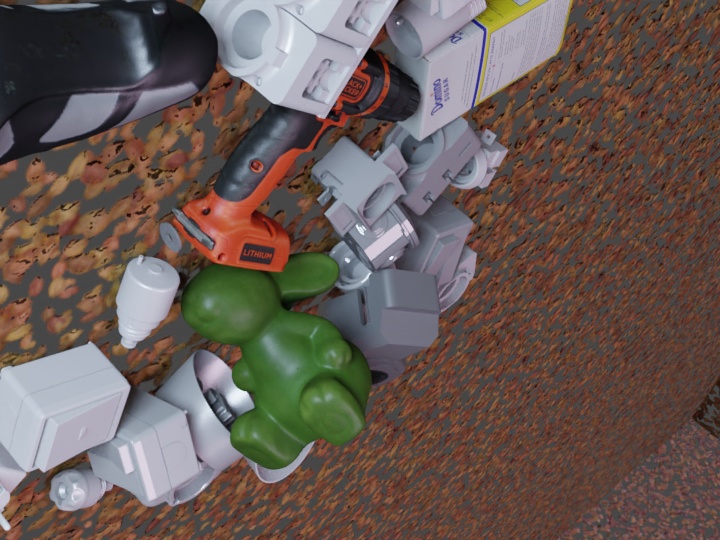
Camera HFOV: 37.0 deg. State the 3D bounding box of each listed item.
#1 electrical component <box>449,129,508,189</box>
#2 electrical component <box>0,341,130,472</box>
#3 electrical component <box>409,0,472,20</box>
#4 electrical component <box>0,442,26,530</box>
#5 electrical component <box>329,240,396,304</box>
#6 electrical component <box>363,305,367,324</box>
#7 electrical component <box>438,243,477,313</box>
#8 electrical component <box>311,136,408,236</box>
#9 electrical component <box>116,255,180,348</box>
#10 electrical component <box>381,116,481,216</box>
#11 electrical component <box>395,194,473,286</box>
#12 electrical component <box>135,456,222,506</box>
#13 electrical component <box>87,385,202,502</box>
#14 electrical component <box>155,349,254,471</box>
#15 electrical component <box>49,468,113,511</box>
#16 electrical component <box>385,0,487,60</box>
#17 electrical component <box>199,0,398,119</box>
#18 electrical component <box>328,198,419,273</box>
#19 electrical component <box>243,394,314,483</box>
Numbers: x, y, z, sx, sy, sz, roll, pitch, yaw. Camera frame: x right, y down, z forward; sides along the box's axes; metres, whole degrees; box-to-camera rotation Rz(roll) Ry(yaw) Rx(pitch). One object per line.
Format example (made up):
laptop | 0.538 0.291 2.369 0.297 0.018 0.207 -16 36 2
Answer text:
electrical component | 0.108 -0.105 1.045 0.055 0.048 0.066 -23 146 -56
electrical component | -0.217 0.102 0.807 0.096 0.061 0.061 -18 141 -47
electrical component | 0.053 -0.233 0.754 0.061 0.062 0.096 -40 154 -16
electrical component | -0.279 0.159 0.774 0.047 0.076 0.083 -48 155 0
electrical component | 0.000 0.000 1.014 0.055 0.055 0.047 -50 151 4
electrical component | 0.006 0.038 1.100 0.061 0.035 0.035 -38 153 -25
electrical component | 0.078 0.008 1.144 0.089 0.056 0.050 -38 153 -21
electrical component | -0.003 -0.073 0.892 0.081 0.064 0.042 -46 156 -4
electrical component | -0.163 0.026 0.808 0.040 0.040 0.078 -16 140 -48
electrical component | 0.057 -0.102 0.960 0.089 0.050 0.056 -50 155 3
electrical component | 0.064 -0.019 1.078 0.062 0.061 0.096 -20 143 -45
electrical component | -0.169 0.174 0.988 0.095 0.059 0.053 -17 141 -48
electrical component | -0.186 0.141 0.883 0.061 0.096 0.061 -28 119 -36
electrical component | -0.130 0.124 0.939 0.064 0.099 0.099 -40 154 -2
electrical component | -0.237 0.188 0.930 0.035 0.035 0.061 -54 157 12
electrical component | 0.063 -0.203 0.834 0.081 0.043 0.043 -39 153 -19
electrical component | -0.029 -0.183 0.663 0.150 0.089 0.062 -56 154 17
electrical component | 0.011 -0.040 0.944 0.051 0.080 0.080 -39 154 -7
electrical component | -0.084 0.158 1.094 0.099 0.064 0.099 -37 153 -23
